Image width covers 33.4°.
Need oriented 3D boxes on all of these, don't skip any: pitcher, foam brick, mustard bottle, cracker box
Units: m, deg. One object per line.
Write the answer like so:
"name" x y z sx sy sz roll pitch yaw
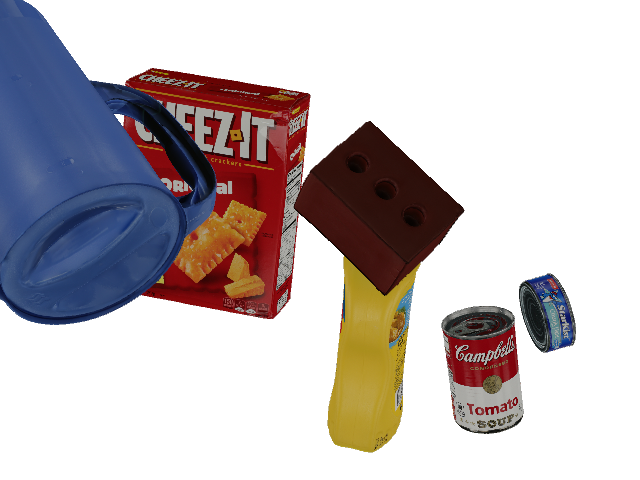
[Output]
"pitcher" -0.196 -0.071 0.775 0.145 0.243 0.149 -44 -33 14
"foam brick" 0.032 -0.018 0.613 0.053 0.078 0.051 -42 -11 -24
"mustard bottle" 0.043 0.060 0.822 0.058 0.192 0.096 11 25 13
"cracker box" -0.105 -0.043 1.018 0.164 0.214 0.072 11 22 12

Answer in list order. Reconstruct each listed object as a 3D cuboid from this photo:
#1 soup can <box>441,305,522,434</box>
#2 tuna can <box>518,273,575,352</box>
"soup can" 0.153 0.122 1.006 0.068 0.102 0.068 -8 19 3
"tuna can" 0.256 0.083 1.209 0.033 0.086 0.086 -15 2 -6
